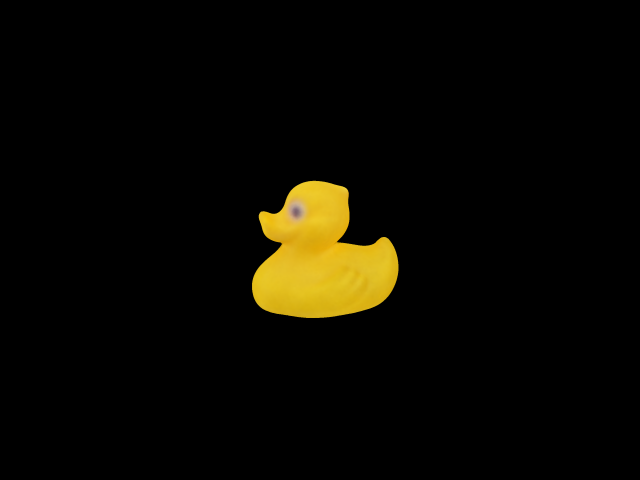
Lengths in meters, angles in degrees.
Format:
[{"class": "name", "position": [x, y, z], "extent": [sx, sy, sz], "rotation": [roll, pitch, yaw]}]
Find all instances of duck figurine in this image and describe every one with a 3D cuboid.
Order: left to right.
[{"class": "duck figurine", "position": [0.004, 0.001, 0.400], "extent": [0.104, 0.086, 0.077], "rotation": [-2, 19, -7]}]
